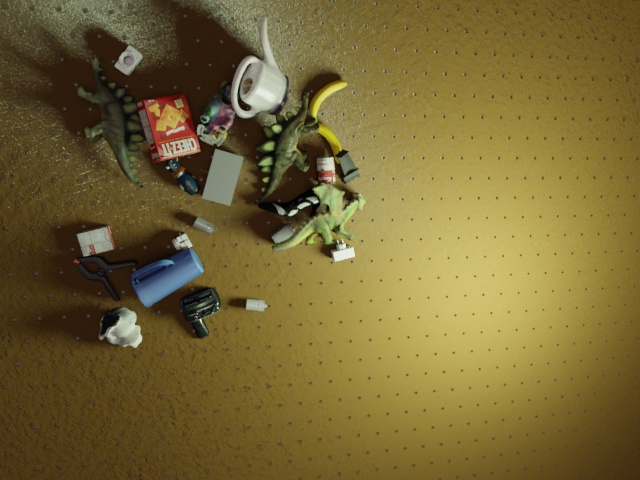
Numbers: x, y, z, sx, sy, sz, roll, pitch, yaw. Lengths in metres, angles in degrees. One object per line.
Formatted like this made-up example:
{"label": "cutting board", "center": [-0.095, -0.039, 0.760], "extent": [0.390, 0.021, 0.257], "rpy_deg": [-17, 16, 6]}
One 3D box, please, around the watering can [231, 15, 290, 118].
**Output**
{"label": "watering can", "center": [-0.193, -0.587, 1.822], "extent": [0.105, 0.347, 0.223], "rpy_deg": [24, 5, 42]}

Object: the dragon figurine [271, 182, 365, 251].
{"label": "dragon figurine", "center": [0.006, -0.098, 1.942], "extent": [0.412, 0.241, 0.123], "rpy_deg": [-9, 12, -28]}

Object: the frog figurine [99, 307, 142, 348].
{"label": "frog figurine", "center": [-0.721, 0.323, 1.897], "extent": [0.124, 0.138, 0.157], "rpy_deg": [25, -8, 40]}
